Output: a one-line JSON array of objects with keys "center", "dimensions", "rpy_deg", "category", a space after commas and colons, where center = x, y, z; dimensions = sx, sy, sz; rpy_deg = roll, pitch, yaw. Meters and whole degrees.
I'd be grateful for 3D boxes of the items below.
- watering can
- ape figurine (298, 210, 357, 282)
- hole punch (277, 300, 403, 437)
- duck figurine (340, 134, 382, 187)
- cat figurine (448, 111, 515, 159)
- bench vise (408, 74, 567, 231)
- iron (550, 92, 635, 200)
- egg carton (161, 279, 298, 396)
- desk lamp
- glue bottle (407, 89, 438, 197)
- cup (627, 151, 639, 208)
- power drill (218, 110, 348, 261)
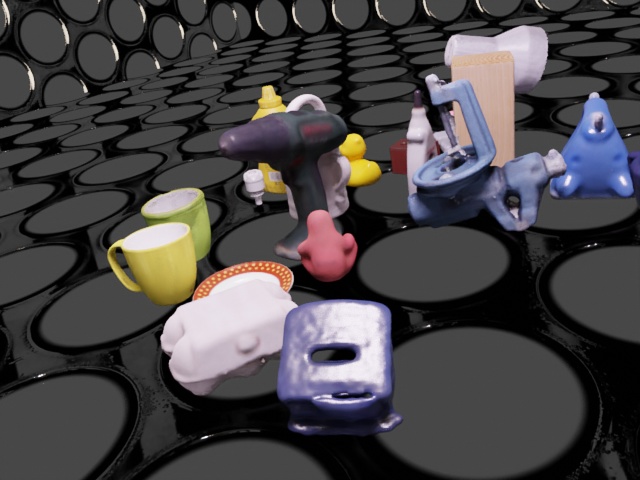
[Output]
[{"center": [-0.022, -0.135, 0.922], "dimensions": [0.172, 0.194, 0.101], "rpy_deg": [3, 29, 25], "category": "watering can"}, {"center": [0.007, 0.003, 0.752], "dimensions": [0.077, 0.092, 0.076], "rpy_deg": [-4, 27, 13], "category": "ape figurine"}, {"center": [0.018, 0.115, 0.524], "dimensions": [0.108, 0.091, 0.101], "rpy_deg": [-5, 27, 10], "category": "hole punch"}, {"center": [0.066, -0.149, 1.040], "dimensions": [0.078, 0.086, 0.104], "rpy_deg": [-21, 28, -21], "category": "duck figurine"}, {"center": [0.284, -0.197, 1.026], "dimensions": [0.067, 0.118, 0.127], "rpy_deg": [-24, 30, -26], "category": "cat figurine"}, {"center": [0.219, -0.125, 0.789], "dimensions": [0.207, 0.220, 0.121], "rpy_deg": [-9, 26, 2], "category": "bench vise"}, {"center": [0.414, -0.154, 0.868], "dimensions": [0.118, 0.142, 0.259], "rpy_deg": [1, 28, 22], "category": "iron"}, {"center": [-0.091, 0.101, 0.614], "dimensions": [0.150, 0.069, 0.107], "rpy_deg": [-20, 28, -19], "category": "egg carton"}, {"center": [0.319, -0.289, 1.089], "dimensions": [0.203, 0.214, 0.118], "rpy_deg": [-11, 26, -2], "category": "desk lamp"}, {"center": [0.162, -0.154, 0.920], "dimensions": [0.037, 0.173, 0.078], "rpy_deg": [5, 30, 27], "category": "glue bottle"}, {"center": [0.431, -0.059, 0.726], "dimensions": [0.092, 0.095, 0.117], "rpy_deg": [-14, 27, -9], "category": "cup"}, {"center": [-0.036, -0.083, 0.805], "dimensions": [0.075, 0.209, 0.230], "rpy_deg": [10, 33, 35], "category": "power drill"}]
